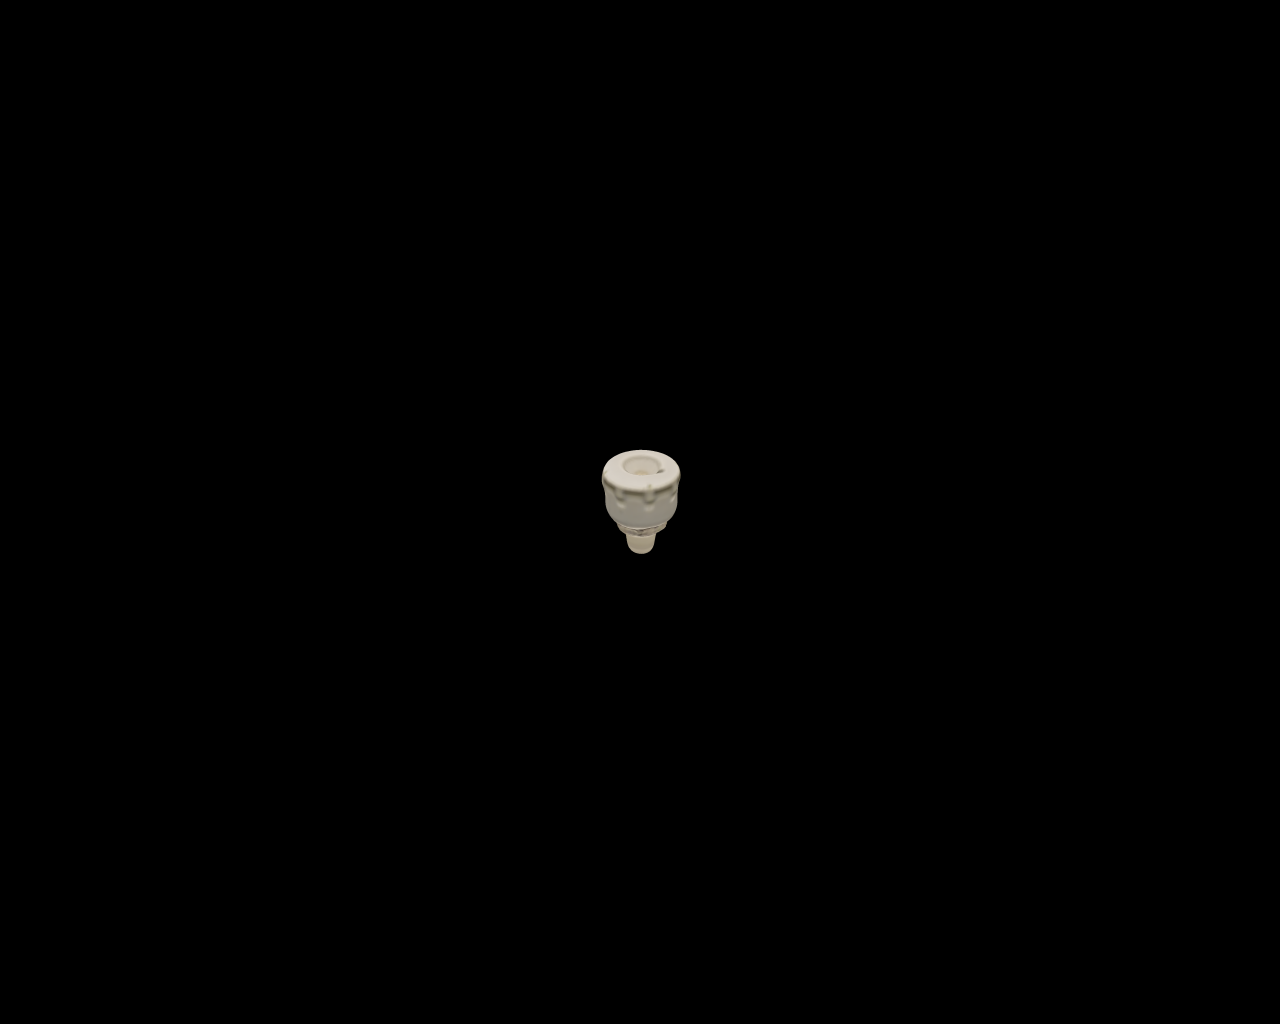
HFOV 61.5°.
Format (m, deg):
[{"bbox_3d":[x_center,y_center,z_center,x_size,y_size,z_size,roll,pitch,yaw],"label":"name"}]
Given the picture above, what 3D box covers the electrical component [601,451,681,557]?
[{"bbox_3d":[0.001,-0.003,0.650,0.048,0.062,0.048,0,32,0],"label":"electrical component"}]
